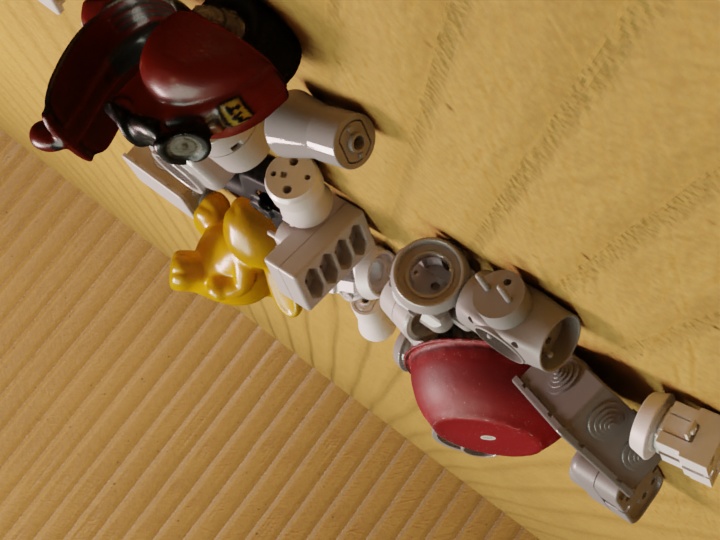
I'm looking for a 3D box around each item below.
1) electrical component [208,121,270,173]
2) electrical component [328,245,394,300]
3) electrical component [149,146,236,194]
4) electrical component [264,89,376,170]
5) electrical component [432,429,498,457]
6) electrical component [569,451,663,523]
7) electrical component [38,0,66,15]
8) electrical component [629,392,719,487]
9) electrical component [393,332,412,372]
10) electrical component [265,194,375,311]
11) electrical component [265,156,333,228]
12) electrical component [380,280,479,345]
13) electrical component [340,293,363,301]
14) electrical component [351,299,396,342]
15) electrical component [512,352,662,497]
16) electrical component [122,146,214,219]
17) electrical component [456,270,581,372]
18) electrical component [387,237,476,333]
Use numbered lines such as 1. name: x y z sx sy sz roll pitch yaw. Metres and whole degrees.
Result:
1. electrical component: -0.097 -0.105 0.806 0.055 0.055 0.047 30 172 38
2. electrical component: 0.000 0.000 0.947 0.055 0.066 0.048 9 109 41
3. electrical component: -0.143 -0.107 0.947 0.054 0.059 0.095 44 169 -33
4. electrical component: -0.022 -0.085 0.665 0.065 0.044 0.044 22 163 43
5. electrical component: 0.120 0.148 1.048 0.108 0.060 0.108 6 153 3
6. electrical component: 0.232 0.184 0.982 0.059 0.053 0.095 31 169 36
7. electrical component: -0.225 -0.226 0.705 0.100 0.048 0.099 37 171 4
8. electrical component: 0.214 0.111 0.718 0.055 0.048 0.066 23 165 31
9. electrical component: 0.071 0.085 1.091 0.057 0.058 0.078 27 167 35
10. electrical component: -0.045 -0.023 0.896 0.076 0.083 0.047 31 157 34
11. electrical component: -0.049 -0.063 0.852 0.045 0.045 0.055 34 170 21
12. electrical component: 0.058 0.038 0.929 0.073 0.052 0.138 49 180 40
13. electrical component: -0.011 -0.005 1.005 0.062 0.048 0.048 50 166 -26
14. electrical component: 0.013 0.046 1.173 0.044 0.044 0.065 33 165 26
15. electrical component: 0.170 0.106 0.789 0.100 0.048 0.099 42 -175 -24
16. electrical component: -0.215 -0.111 1.235 0.100 0.048 0.099 36 171 10
17. electrical component: 0.100 0.026 0.728 0.077 0.044 0.079 30 169 40
18. electrical component: 0.054 0.009 0.785 0.078 0.058 0.057 35 173 18
